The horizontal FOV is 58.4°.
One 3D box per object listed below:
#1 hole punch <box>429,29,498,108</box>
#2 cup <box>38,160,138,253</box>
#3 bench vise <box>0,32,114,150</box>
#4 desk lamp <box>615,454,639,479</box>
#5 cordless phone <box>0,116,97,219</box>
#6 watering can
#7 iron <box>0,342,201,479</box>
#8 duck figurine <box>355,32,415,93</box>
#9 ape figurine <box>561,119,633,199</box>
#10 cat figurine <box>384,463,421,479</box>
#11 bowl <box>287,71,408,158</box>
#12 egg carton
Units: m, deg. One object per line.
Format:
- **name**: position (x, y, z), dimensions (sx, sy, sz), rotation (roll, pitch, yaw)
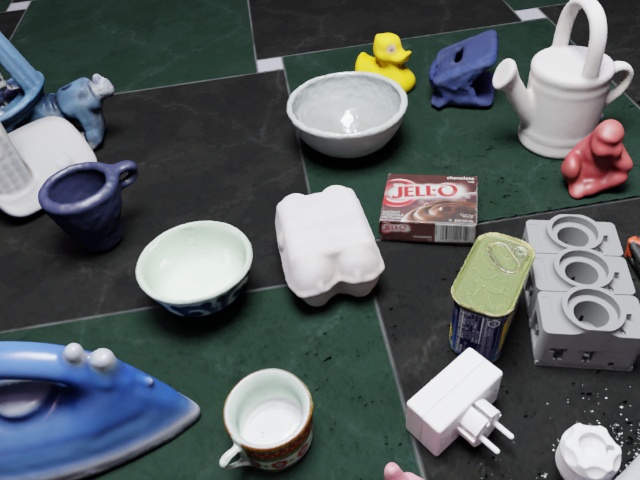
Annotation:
- **hole punch**: position (0.217, -0.262, 0.868), dimensions (0.101, 0.091, 0.109), rotation (6, 46, 12)
- **cup**: position (-0.267, -0.040, 0.698), dimensions (0.118, 0.095, 0.091), rotation (-35, 51, -26)
- **bench vise**: position (-0.414, -0.227, 0.813), dimensions (0.208, 0.220, 0.121), rotation (-24, 47, -17)
- **desk lamp**: position (0.153, 0.207, 0.319), dimensions (0.204, 0.214, 0.117), rotation (-33, 50, -24)
- **cordless phone**: position (-0.390, -0.134, 0.742), dimensions (0.093, 0.185, 0.148), rotation (26, 53, 29)
- **watering can**: position (0.312, -0.207, 0.729), dimensions (0.173, 0.194, 0.100), rotation (-24, 47, -16)
- **iron**: position (-0.246, 0.130, 0.493), dimensions (0.258, 0.142, 0.118), rotation (-7, 45, -1)
- **duck figurine**: position (0.103, -0.288, 0.911), dimensions (0.104, 0.086, 0.078), rotation (26, 54, 29)
- **ape figurine**: position (0.340, -0.104, 0.695), dimensions (0.077, 0.092, 0.076), rotation (17, 49, 22)
- **cat figurine**: position (0.096, 0.201, 0.400), dimensions (0.127, 0.118, 0.067), rotation (27, 54, 30)
- **bowl**: position (0.039, -0.165, 0.803), dimensions (0.167, 0.075, 0.167), rotation (-3, 45, 3)
- **egg carton**: position (0.006, 0.002, 0.643), dimensions (0.107, 0.069, 0.150), rotation (-12, 45, -6)
